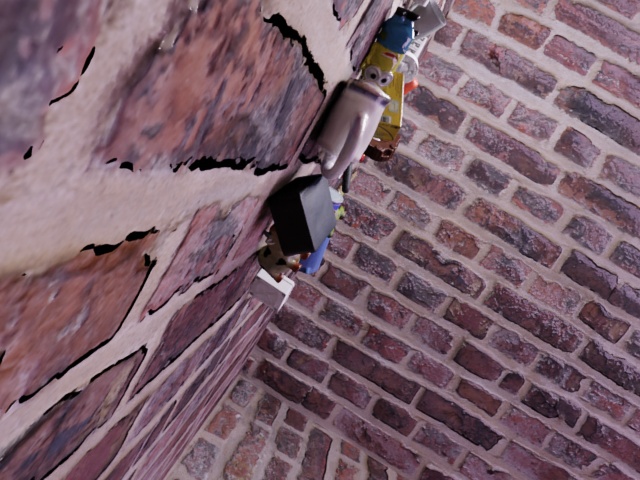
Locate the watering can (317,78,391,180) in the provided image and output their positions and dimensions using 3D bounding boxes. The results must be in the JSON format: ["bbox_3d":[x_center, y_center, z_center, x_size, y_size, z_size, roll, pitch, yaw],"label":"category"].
[{"bbox_3d":[0.055,-0.245,1.140,0.223,0.103,0.352,-63,-168,11],"label":"watering can"}]

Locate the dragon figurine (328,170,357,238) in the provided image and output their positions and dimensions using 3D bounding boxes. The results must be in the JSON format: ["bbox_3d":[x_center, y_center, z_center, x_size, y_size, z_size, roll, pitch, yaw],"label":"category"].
[{"bbox_3d":[0.006,-0.096,1.910,0.408,0.123,0.243,-61,169,6],"label":"dragon figurine"}]
